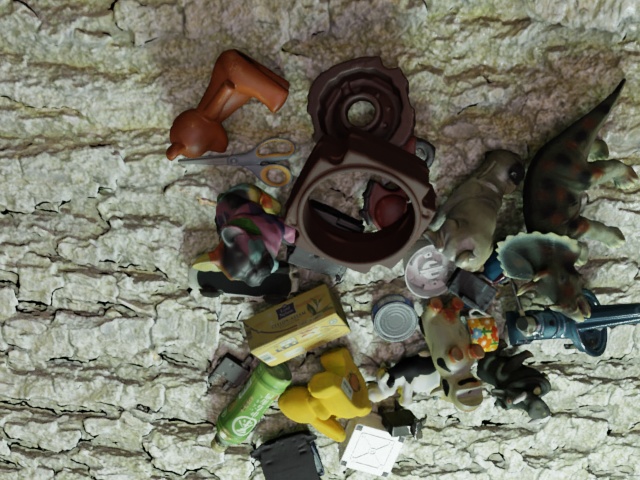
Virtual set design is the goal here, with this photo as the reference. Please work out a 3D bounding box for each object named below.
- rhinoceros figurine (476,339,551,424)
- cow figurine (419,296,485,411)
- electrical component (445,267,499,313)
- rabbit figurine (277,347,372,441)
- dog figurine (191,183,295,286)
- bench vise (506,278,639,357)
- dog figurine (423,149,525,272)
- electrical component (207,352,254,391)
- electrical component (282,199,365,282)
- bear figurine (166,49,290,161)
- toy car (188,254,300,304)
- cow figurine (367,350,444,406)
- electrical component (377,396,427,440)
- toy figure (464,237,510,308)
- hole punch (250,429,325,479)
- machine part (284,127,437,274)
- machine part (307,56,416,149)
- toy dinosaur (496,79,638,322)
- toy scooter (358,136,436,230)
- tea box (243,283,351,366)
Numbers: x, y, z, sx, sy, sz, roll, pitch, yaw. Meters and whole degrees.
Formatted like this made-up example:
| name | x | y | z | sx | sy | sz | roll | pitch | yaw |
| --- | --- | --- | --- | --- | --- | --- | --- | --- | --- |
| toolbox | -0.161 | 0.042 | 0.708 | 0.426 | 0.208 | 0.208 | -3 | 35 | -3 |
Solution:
| name | x | y | z | sx | sy | sz | roll | pitch | yaw |
| --- | --- | --- | --- | --- | --- | --- | --- | --- | --- |
| rhinoceros figurine | 0.352 | 0.256 | 0.978 | 0.112 | 0.190 | 0.073 | -36 | 108 | -5 |
| cow figurine | 0.234 | 0.211 | 0.967 | 0.085 | 0.195 | 0.127 | -8 | 151 | -18 |
| electrical component | 0.253 | 0.082 | 0.899 | 0.075 | 0.119 | 0.047 | 34 | 95 | 11 |
| rabbit figurine | 0.004 | 0.304 | 1.039 | 0.173 | 0.122 | 0.162 | -24 | 118 | 22 |
| dog figurine | -0.129 | -0.011 | 0.836 | 0.108 | 0.219 | 0.191 | -46 | 77 | 16 |
| bench vise | 0.454 | 0.136 | 0.922 | 0.223 | 0.241 | 0.129 | 22 | 64 | -35 |
| dog figurine | 0.272 | -0.055 | 0.886 | 0.121 | 0.172 | 0.190 | 27 | 113 | -22 |
| electrical component | -0.173 | 0.250 | 1.048 | 0.063 | 0.021 | 0.094 | 38 | 104 | -12 |
| electrical component | -0.002 | -0.003 | 0.951 | 0.134 | 0.058 | 0.114 | 21 | 105 | -8 |
| bear figurine | -0.151 | -0.194 | 0.852 | 0.132 | 0.120 | 0.195 | 30 | 107 | -14 |
| toy car | -0.137 | 0.068 | 0.973 | 0.202 | 0.056 | 0.073 | 6 | 102 | -5 |
| cow figurine | 0.169 | 0.263 | 1.037 | 0.167 | 0.068 | 0.098 | -5 | 103 | -3 |
| electrical component | 0.164 | 0.348 | 1.053 | 0.078 | 0.102 | 0.045 | 2 | 104 | -12 |
| toy figure | 0.312 | 0.066 | 0.976 | 0.058 | 0.064 | 0.154 | 34 | 109 | 4 |
| hole punch | -0.056 | 0.452 | 1.095 | 0.142 | 0.092 | 0.116 | -18 | 77 | 7 |
| machine part | 0.060 | -0.053 | 0.827 | 0.201 | 0.087 | 0.201 | 24 | 125 | -12 |
| machine part | 0.066 | -0.201 | 0.858 | 0.179 | 0.056 | 0.179 | 0 | 88 | 12 |
| toy dinosaur | 0.395 | -0.076 | 0.876 | 0.192 | 0.131 | 0.404 | 7 | 86 | -20 |
| toy scooter | 0.112 | -0.092 | 0.916 | 0.135 | 0.075 | 0.183 | 10 | 105 | -4 |
| tea box | -0.041 | 0.156 | 0.976 | 0.170 | 0.068 | 0.098 | -25 | 146 | 5 |
